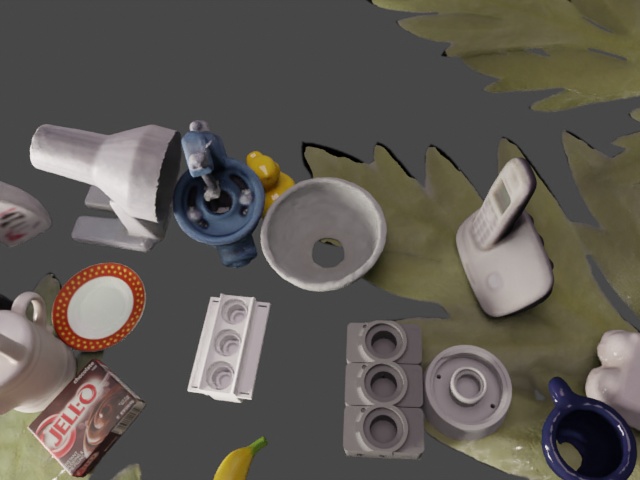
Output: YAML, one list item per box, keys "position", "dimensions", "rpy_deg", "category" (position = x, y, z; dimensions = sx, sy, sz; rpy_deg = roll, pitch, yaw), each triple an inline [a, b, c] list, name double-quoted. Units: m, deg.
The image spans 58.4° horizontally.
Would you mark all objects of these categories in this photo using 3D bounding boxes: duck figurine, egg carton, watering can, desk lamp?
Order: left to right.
- position: [-0.379, 0.142, 0.672]
  dimensions: [0.101, 0.194, 0.172]
  rpy_deg: [-10, 62, 1]
  category: "watering can"
- position: [-0.268, -0.071, 0.763]
  dimensions: [0.203, 0.214, 0.118]
  rpy_deg: [6, 63, 9]
  category: "desk lamp"
- position: [-0.075, -0.082, 0.822]
  dimensions: [0.077, 0.086, 0.104]
  rpy_deg: [-27, 63, -9]
  category: "duck figurine"
- position: [0.386, 0.172, 0.653]
  dimensions: [0.150, 0.069, 0.107]
  rpy_deg: [22, 66, 16]
  category: "egg carton"

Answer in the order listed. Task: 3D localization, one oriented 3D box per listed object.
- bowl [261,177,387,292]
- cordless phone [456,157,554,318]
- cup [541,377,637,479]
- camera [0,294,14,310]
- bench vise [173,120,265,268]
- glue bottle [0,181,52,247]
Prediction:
- position: [0.007, 0.003, 0.776]
  dimensions: [0.167, 0.075, 0.167]
  rpy_deg: [-2, 62, 4]
  category: "bowl"
- position: [0.232, 0.000, 0.693]
  dimensions: [0.094, 0.185, 0.147]
  rpy_deg: [-16, 62, -3]
  category: "cordless phone"
- position: [0.274, 0.215, 0.627]
  dimensions: [0.091, 0.095, 0.117]
  rpy_deg: [-19, 62, -4]
  category: "cup"
- position: [-0.488, 0.069, 0.774]
  dimensions: [0.143, 0.101, 0.137]
  rpy_deg: [5, 63, 8]
  category: "camera"
- position: [-0.156, -0.086, 0.756]
  dimensions: [0.121, 0.220, 0.207]
  rpy_deg: [-34, 64, -12]
  category: "bench vise"
- position: [-0.448, -0.054, 0.794]
  dimensions: [0.078, 0.173, 0.037]
  rpy_deg: [-32, 64, -11]
  category: "glue bottle"
